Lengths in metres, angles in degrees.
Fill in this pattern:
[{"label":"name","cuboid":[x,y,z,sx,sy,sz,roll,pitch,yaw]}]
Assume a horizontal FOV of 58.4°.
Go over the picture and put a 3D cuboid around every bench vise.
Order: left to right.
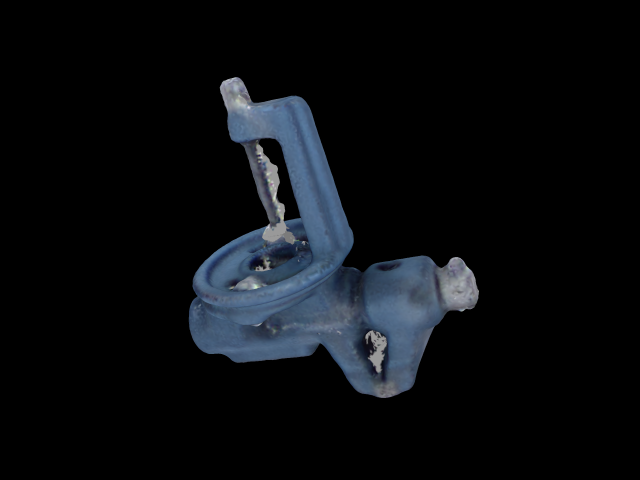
[{"label":"bench vise","cuboid":[0.003,-0.004,0.411,0.207,0.220,0.121,-2,27,-4]}]
